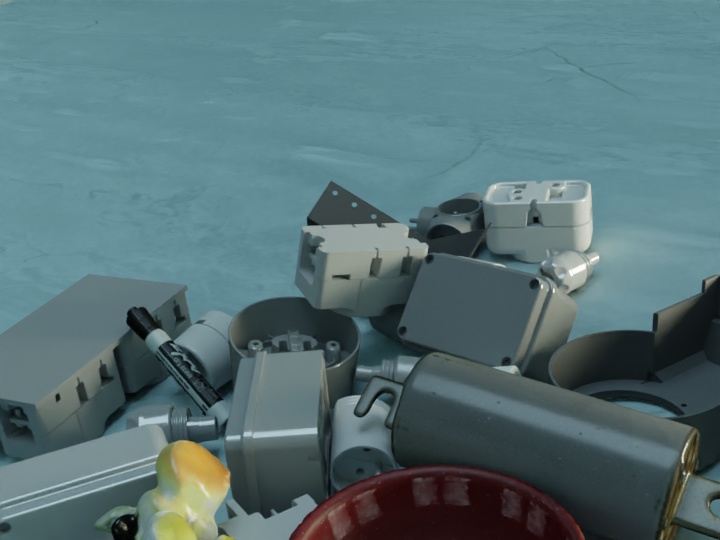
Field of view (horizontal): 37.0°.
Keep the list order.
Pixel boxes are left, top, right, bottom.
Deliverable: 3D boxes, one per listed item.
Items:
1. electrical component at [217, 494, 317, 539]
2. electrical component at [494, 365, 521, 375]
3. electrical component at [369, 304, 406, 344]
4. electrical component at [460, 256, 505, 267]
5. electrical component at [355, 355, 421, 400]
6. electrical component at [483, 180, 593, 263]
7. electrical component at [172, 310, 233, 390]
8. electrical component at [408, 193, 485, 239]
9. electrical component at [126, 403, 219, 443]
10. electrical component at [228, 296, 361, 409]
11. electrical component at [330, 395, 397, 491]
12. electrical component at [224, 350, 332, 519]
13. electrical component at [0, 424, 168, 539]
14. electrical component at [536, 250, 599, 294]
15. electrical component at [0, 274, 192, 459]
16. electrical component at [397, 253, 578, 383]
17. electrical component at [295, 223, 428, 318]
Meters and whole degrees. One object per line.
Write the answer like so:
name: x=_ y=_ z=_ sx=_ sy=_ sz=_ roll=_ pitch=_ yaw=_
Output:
electrical component: x=-0.045 y=0.165 z=0.628 sx=0.064 sy=0.042 sz=0.081 roll=-19 pitch=28 yaw=-26
electrical component: x=0.083 y=0.093 z=0.729 sx=0.047 sy=0.055 sz=0.055 roll=-3 pitch=25 yaw=20
electrical component: x=0.030 y=0.034 z=0.881 sx=0.043 sy=0.043 sz=0.081 roll=-24 pitch=29 yaw=-30
electrical component: x=0.092 y=0.017 z=0.887 sx=0.055 sy=0.055 sz=0.047 roll=-24 pitch=26 yaw=-31
electrical component: x=0.027 y=0.079 z=0.788 sx=0.061 sy=0.035 sz=0.035 roll=6 pitch=27 yaw=6
electrical component: x=0.164 y=-0.045 z=0.988 sx=0.095 sy=0.059 sz=0.053 roll=0 pitch=26 yaw=17
electrical component: x=-0.120 y=0.067 z=0.846 sx=0.055 sy=0.055 sz=0.047 roll=10 pitch=34 yaw=34
electrical component: x=0.079 y=-0.041 z=1.024 sx=0.079 sy=0.044 sz=0.077 roll=6 pitch=28 yaw=26
electrical component: x=-0.132 y=0.115 z=0.759 sx=0.062 sy=0.043 sz=0.043 roll=-7 pitch=25 yaw=-1
electrical component: x=-0.050 y=0.065 z=0.806 sx=0.099 sy=0.064 sz=0.099 roll=3 pitch=16 yaw=-1
electrical component: x=0.003 y=0.113 z=0.722 sx=0.043 sy=0.043 sz=0.081 roll=-6 pitch=25 yaw=4
electrical component: x=-0.051 y=0.110 z=0.705 sx=0.057 sy=0.078 sz=0.113 roll=-4 pitch=25 yaw=2
electrical component: x=-0.162 y=0.151 z=0.652 sx=0.113 sy=0.078 sz=0.057 roll=-15 pitch=23 yaw=-15
electrical component: x=0.181 y=-0.001 z=0.921 sx=0.061 sy=0.035 sz=0.035 roll=-23 pitch=29 yaw=-34
electrical component: x=-0.227 y=0.075 z=0.853 sx=0.105 sy=0.060 sz=0.186 roll=5 pitch=28 yaw=27
electrical component: x=0.093 y=0.037 z=0.797 sx=0.113 sy=0.078 sz=0.057 roll=15 pitch=-10 yaw=40
electrical component: x=0.000 y=0.000 z=0.832 sx=0.089 sy=0.055 sz=0.050 roll=-3 pitch=27 yaw=-25
